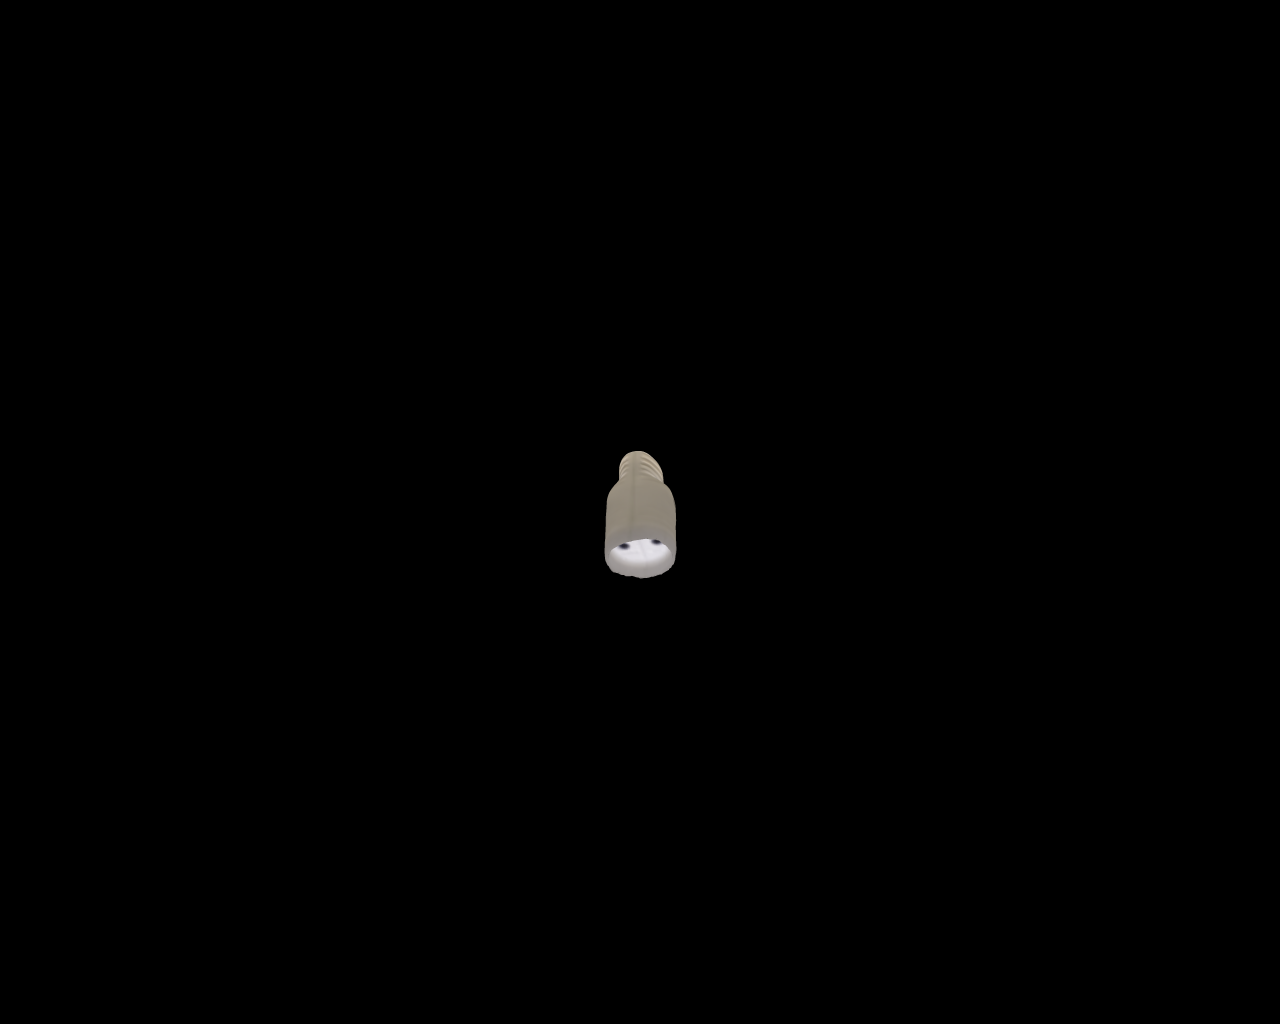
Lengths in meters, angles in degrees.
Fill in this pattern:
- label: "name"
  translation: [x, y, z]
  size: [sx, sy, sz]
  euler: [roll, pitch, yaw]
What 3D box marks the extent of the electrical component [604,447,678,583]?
- label: "electrical component"
  translation: [0.001, -0.003, 0.650]
  size: [0.043, 0.081, 0.043]
  euler: [0, -39, 0]
